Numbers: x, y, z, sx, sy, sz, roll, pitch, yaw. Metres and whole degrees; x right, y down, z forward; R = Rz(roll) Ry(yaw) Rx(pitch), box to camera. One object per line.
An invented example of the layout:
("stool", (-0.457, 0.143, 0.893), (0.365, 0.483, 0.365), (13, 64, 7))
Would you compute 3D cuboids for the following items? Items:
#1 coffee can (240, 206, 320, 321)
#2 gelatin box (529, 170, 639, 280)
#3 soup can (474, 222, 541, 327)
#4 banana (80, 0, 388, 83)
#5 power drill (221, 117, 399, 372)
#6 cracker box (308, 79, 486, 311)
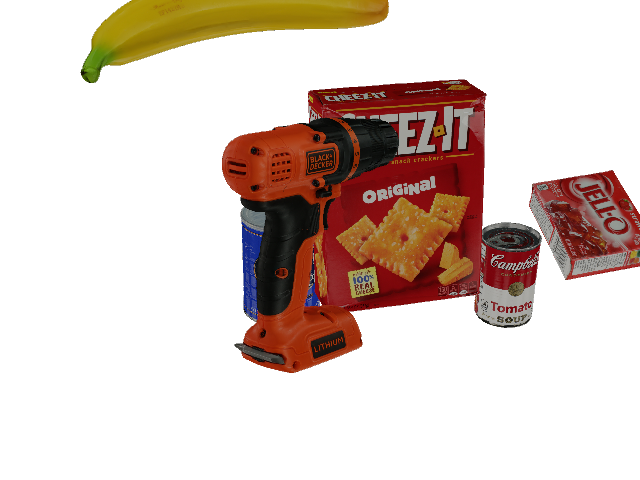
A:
("coffee can", (-0.051, 0.026, 1.383), (0.103, 0.140, 0.103), (0, 26, 0))
("gelatin box", (0.220, -0.015, 0.869), (0.073, 0.089, 0.030), (-9, -41, -8))
("soup can", (0.212, 0.039, 1.217), (0.068, 0.102, 0.068), (1, 27, -1))
("banana", (-0.058, -0.137, 0.662), (0.197, 0.070, 0.037), (-17, -35, -16))
("power drill", (-0.003, -0.002, 0.836), (0.057, 0.188, 0.184), (11, 17, 40))
("cracker box", (0.076, -0.043, 1.052), (0.164, 0.214, 0.072), (-6, 21, -11))
